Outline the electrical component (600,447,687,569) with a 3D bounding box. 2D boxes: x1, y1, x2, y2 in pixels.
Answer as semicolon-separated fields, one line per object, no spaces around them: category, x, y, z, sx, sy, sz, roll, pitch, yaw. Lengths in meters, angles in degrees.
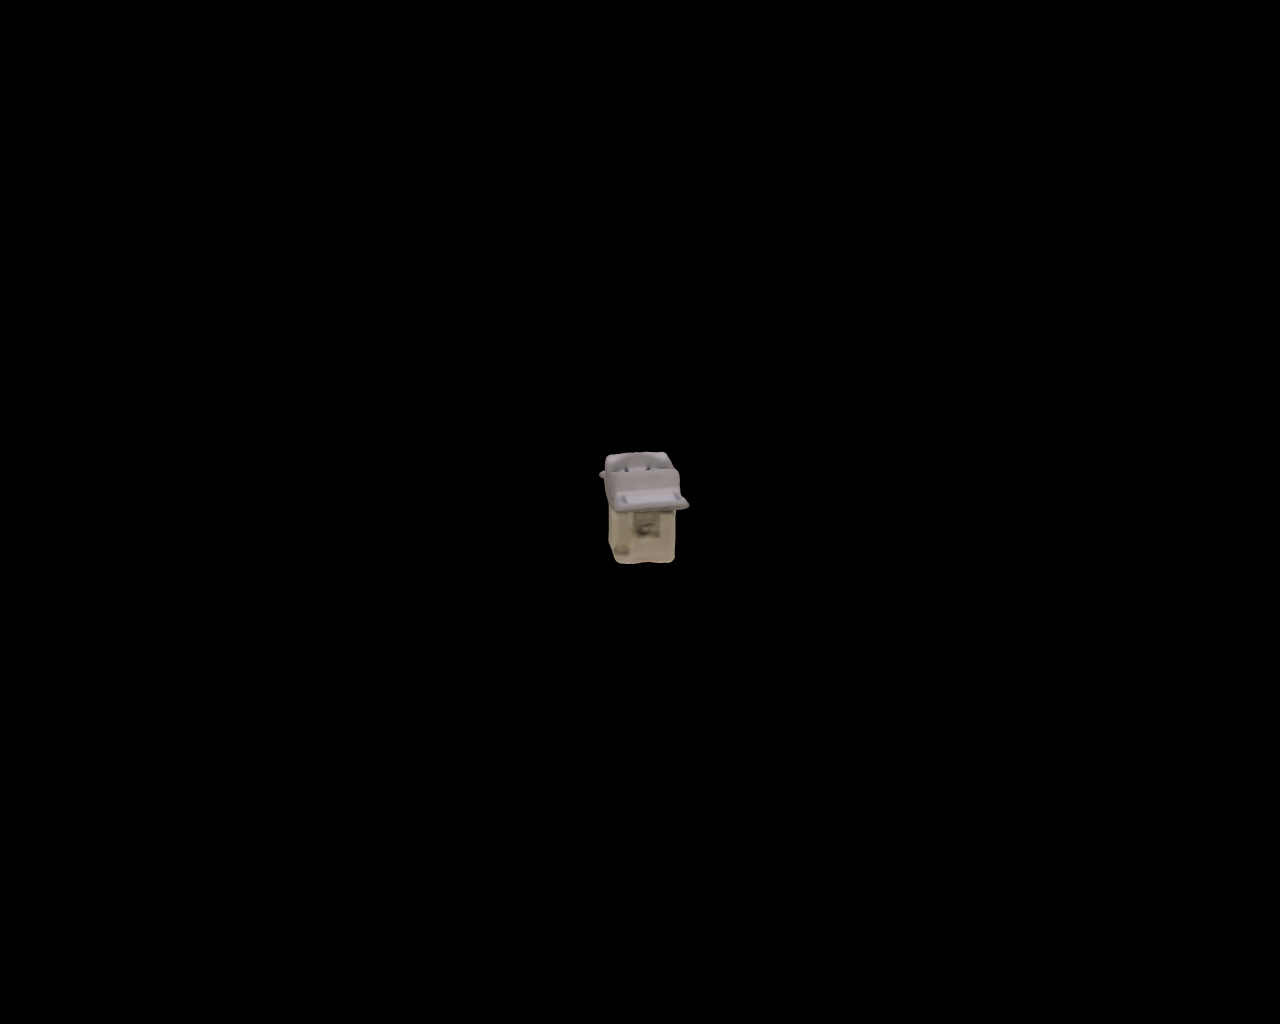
electrical component;0.001;-0.003;0.650;0.042;0.063;0.081;-2;18;-7
